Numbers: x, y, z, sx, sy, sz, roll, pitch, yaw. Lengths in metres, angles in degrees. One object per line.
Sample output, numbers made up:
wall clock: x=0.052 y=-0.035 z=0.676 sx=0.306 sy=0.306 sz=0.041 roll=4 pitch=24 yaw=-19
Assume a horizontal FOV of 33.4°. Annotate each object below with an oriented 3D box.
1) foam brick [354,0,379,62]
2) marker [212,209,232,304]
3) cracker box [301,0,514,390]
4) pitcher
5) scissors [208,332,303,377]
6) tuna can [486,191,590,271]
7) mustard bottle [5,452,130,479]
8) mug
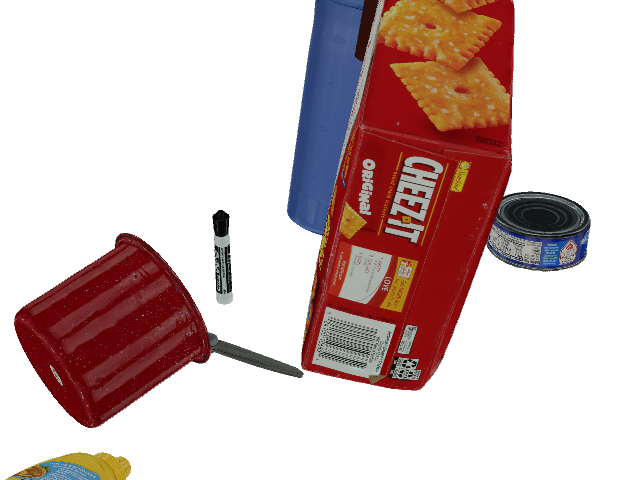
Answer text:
foam brick: x=0.062 y=-0.159 z=0.753 sx=0.053 sy=0.051 sz=0.078 roll=28 pitch=-34 yaw=14
marker: x=-0.111 y=0.019 z=1.210 sx=0.020 sy=0.121 sz=0.020 roll=0 pitch=33 yaw=0
cracker box: x=0.050 y=-0.056 z=0.549 sx=0.072 sy=0.164 sz=0.213 roll=13 pitch=45 yaw=0
pitcher: x=0.045 y=-0.125 z=1.107 sx=0.145 sy=0.243 sz=0.149 roll=11 pitch=16 yaw=-2
scissors: x=-0.110 y=0.084 z=1.002 sx=0.202 sy=0.016 sz=0.096 roll=9 pitch=30 yaw=2
tuna can: x=0.186 y=-0.009 z=0.911 sx=0.086 sy=0.034 sz=0.086 roll=1 pitch=29 yaw=-1
mustard bottle: x=-0.219 y=0.215 z=0.853 sx=0.096 sy=0.058 sz=0.191 roll=7 pitch=15 yaw=28
mug: x=-0.130 y=0.057 z=0.639 sx=0.081 sy=0.093 sz=0.117 roll=-35 pitch=7 yaw=-26
